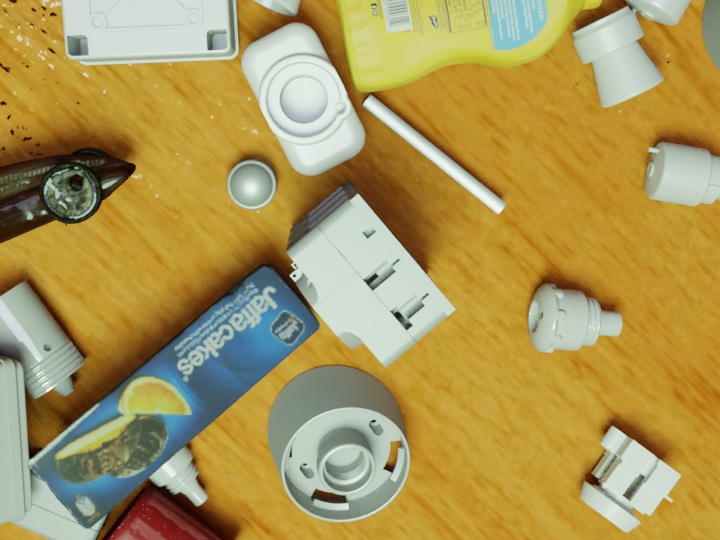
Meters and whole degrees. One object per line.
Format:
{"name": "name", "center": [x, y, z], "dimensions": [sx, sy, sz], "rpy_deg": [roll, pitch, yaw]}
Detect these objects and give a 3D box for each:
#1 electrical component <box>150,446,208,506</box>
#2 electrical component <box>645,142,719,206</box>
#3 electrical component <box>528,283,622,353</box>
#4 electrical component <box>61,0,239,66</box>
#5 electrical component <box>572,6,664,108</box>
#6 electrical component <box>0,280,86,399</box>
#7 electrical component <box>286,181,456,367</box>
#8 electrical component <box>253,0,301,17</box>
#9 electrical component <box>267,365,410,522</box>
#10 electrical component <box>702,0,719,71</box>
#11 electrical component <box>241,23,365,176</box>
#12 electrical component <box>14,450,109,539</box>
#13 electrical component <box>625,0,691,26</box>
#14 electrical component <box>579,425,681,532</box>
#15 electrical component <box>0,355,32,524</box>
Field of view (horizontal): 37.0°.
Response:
{"name": "electrical component", "center": [-0.131, 0.141, 0.762], "dimensions": [0.035, 0.035, 0.061], "rpy_deg": [-38, 100, 4]}
{"name": "electrical component", "center": [0.234, -0.064, 0.741], "dimensions": [0.078, 0.040, 0.040], "rpy_deg": [9, 98, -3]}
{"name": "electrical component", "center": [0.151, 0.035, 0.751], "dimensions": [0.062, 0.048, 0.048], "rpy_deg": [5, 98, -9]}
{"name": "electrical component", "center": [-0.138, -0.191, 0.702], "dimensions": [0.109, 0.056, 0.108], "rpy_deg": [-3, 98, -2]}
{"name": "electrical component", "center": [0.173, -0.143, 0.725], "dimensions": [0.045, 0.045, 0.055], "rpy_deg": [-26, 98, 2]}
{"name": "electrical component", "center": [-0.224, 0.052, 0.741], "dimensions": [0.043, 0.043, 0.081], "rpy_deg": [-34, 98, 3]}
{"name": "electrical component", "center": [0.000, 0.000, 0.687], "dimensions": [0.062, 0.150, 0.089], "rpy_deg": [-40, 97, 3]}
{"name": "electrical component", "center": [-0.049, -0.207, 0.711], "dimensions": [0.044, 0.044, 0.065], "rpy_deg": [25, 92, -5]}
{"name": "electrical component", "center": [-0.014, 0.125, 0.761], "dimensions": [0.099, 0.064, 0.099], "rpy_deg": [-3, 110, -9]}
{"name": "electrical component", "center": [0.292, -0.174, 0.727], "dimensions": [0.099, 0.064, 0.099], "rpy_deg": [0, 90, -13]}
{"name": "electrical component", "center": [-0.037, -0.113, 0.715], "dimensions": [0.054, 0.059, 0.095], "rpy_deg": [-27, 98, 2]}
{"name": "electrical component", "center": [-0.201, 0.145, 0.753], "dimensions": [0.066, 0.047, 0.076], "rpy_deg": [25, 97, -5]}
{"name": "electrical component", "center": [0.210, -0.201, 0.720], "dimensions": [0.040, 0.040, 0.078], "rpy_deg": [28, 96, -6]}
{"name": "electrical component", "center": [0.190, 0.153, 0.769], "dimensions": [0.066, 0.048, 0.055], "rpy_deg": [36, 88, -6]}
{"name": "electrical component", "center": [-0.272, 0.108, 0.713], "dimensions": [0.056, 0.109, 0.108], "rpy_deg": [-10, 102, -46]}
